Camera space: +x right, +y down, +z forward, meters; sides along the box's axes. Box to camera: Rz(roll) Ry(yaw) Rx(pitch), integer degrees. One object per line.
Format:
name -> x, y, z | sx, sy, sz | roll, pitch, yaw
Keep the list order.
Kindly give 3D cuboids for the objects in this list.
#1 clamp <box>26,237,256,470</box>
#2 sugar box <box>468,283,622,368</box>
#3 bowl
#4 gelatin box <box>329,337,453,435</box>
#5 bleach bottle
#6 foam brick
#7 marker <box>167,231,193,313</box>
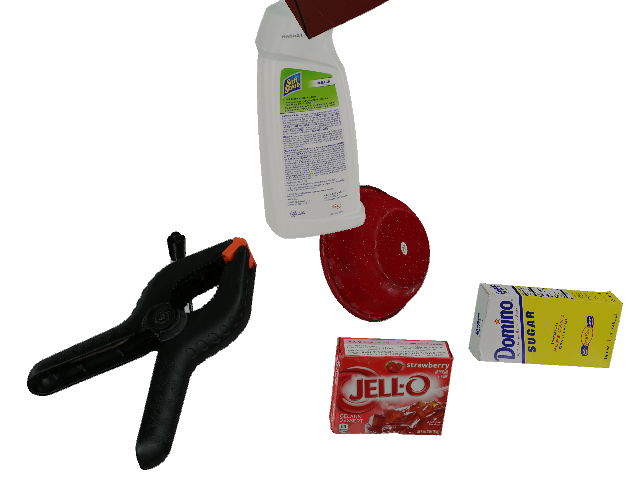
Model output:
clamp -> -0.111, 0.062, 0.709 | 0.120, 0.171, 0.039 | 20, -35, 22
sugar box -> 0.281, 0.108, 1.337 | 0.176, 0.093, 0.048 | 3, 18, -11
bowl -> 0.076, 0.012, 1.230 | 0.161, 0.162, 0.055 | 0, -7, -43
gelatin box -> 0.054, 0.114, 0.831 | 0.089, 0.073, 0.030 | 2, 27, -5
bleach bottle -> -0.009, -0.128, 1.014 | 0.102, 0.251, 0.068 | -11, 31, -17
foam brick -> 0.009, -0.201, 0.810 | 0.078, 0.053, 0.051 | -27, -30, -2
marker -> -0.144, 0.045, 1.102 | 0.020, 0.121, 0.020 | -2, 30, 1
